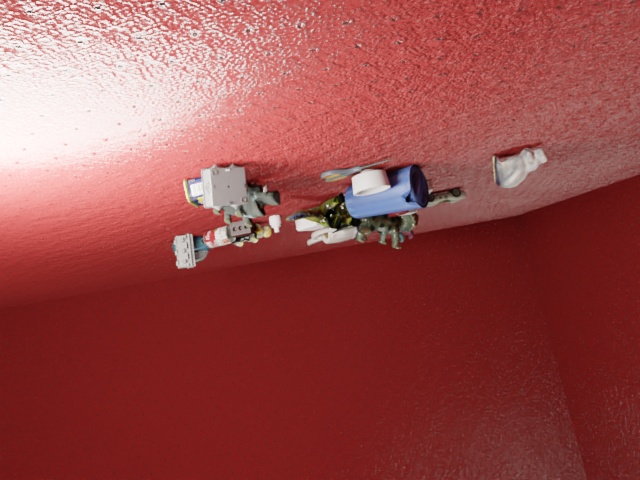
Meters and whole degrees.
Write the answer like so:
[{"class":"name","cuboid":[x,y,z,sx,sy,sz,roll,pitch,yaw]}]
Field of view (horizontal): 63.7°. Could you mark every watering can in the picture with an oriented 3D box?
[{"class":"watering can","cuboid":[0.061,-0.034,2.360,0.225,0.105,0.344,-10,173,-15]}]

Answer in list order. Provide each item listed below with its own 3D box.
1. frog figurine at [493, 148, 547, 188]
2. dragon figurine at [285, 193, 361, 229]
[{"class":"frog figurine","cuboid":[0.631,-0.226,1.625,0.159,0.125,0.135,-2,157,21]},{"class":"dragon figurine","cuboid":[0.005,-0.091,1.808,0.412,0.122,0.241,-6,179,-33]}]
